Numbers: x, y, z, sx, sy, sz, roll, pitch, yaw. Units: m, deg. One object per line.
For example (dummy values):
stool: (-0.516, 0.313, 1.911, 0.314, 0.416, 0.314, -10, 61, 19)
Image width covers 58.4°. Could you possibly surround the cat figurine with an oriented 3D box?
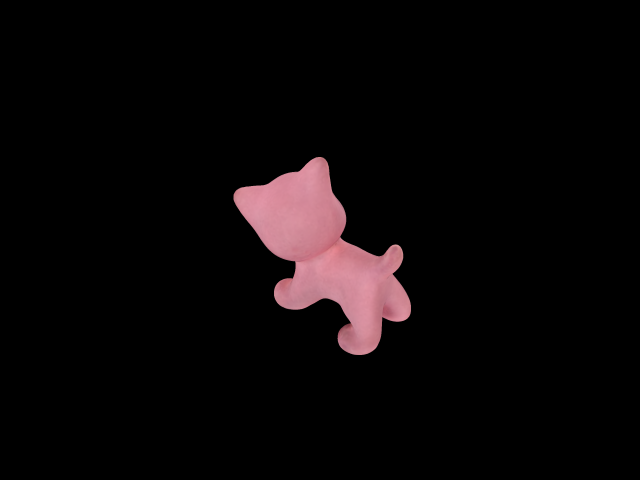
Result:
cat figurine: (0.004, 0.001, 0.400, 0.127, 0.118, 0.067, 27, 49, 27)
